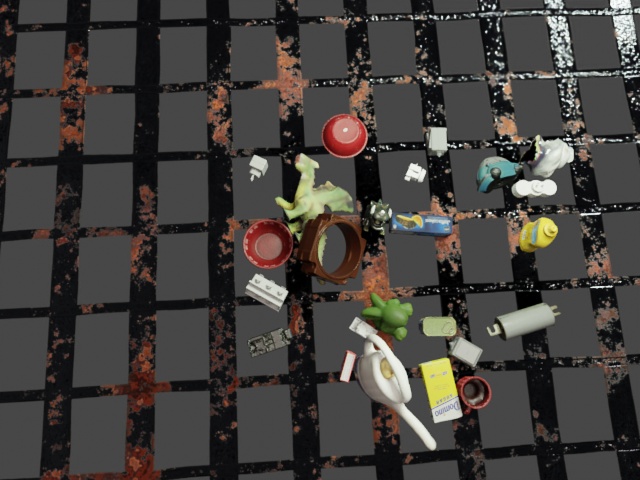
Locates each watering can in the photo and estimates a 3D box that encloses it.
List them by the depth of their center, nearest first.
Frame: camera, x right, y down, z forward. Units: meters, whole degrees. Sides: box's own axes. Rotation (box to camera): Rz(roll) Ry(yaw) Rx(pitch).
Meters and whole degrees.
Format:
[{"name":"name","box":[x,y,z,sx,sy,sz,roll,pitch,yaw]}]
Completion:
[{"name":"watering can","box":[0.207,0.443,1.511,0.105,0.221,0.350,-21,80,-23]}]

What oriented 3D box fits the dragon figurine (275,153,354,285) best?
[{"name":"dragon figurine","box":[0.005,-0.085,1.682,0.244,0.122,0.409,-28,94,-14]}]

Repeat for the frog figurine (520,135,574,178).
[{"name":"frog figurine","box":[0.784,-0.274,1.737,0.159,0.125,0.135,13,112,-8]}]
